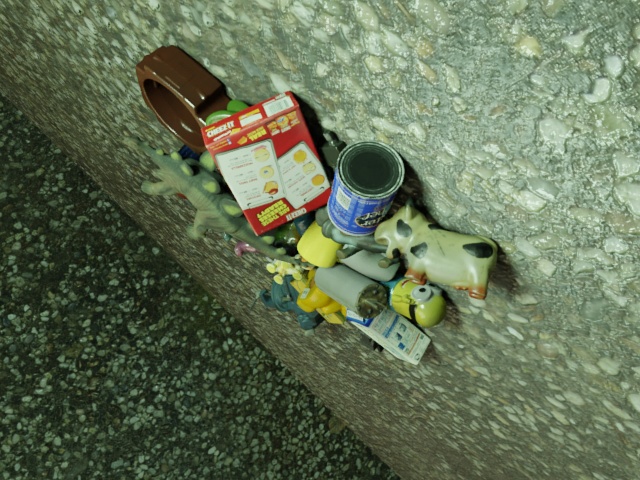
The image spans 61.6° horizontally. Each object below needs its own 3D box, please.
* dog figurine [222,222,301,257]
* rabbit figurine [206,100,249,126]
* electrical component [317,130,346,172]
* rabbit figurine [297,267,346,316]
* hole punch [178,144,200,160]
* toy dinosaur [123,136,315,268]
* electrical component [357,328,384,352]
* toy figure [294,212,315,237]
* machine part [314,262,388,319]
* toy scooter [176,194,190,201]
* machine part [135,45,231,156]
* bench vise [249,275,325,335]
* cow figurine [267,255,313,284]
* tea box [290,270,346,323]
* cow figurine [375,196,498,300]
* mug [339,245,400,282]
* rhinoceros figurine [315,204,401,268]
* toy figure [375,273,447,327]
[{"bbox_3d":[-0.110,-0.032,1.300,0.219,0.191,0.108,-4,139,15],"label":"dog figurine"},{"bbox_3d":[-0.126,-0.194,1.010,0.159,0.121,0.170,42,139,-1],"label":"rabbit figurine"},{"bbox_3d":[0.025,-0.148,0.920,0.063,0.021,0.093,14,146,53],"label":"electrical component"},{"bbox_3d":[0.053,0.142,1.364,0.173,0.122,0.162,34,154,-20],"label":"rabbit figurine"},{"bbox_3d":[-0.278,-0.187,1.248,0.092,0.142,0.116,45,173,-2],"label":"hole punch"},{"bbox_3d":[-0.214,-0.071,1.150,0.471,0.105,0.199,40,142,-22],"label":"toy dinosaur"},{"bbox_3d":[0.146,0.250,1.429,0.048,0.075,0.119,29,159,30],"label":"electrical component"},{"bbox_3d":[-0.002,-0.003,1.211,0.064,0.058,0.154,21,154,49],"label":"toy figure"},{"bbox_3d":[0.061,0.100,1.120,0.079,0.079,0.243,54,165,-29],"label":"machine part"},{"bbox_3d":[-0.324,-0.148,1.351,0.135,0.075,0.184,19,-149,-27],"label":"toy scooter"},{"bbox_3d":[-0.270,-0.281,1.101,0.201,0.087,0.201,39,158,7],"label":"machine part"},{"bbox_3d":[-0.098,0.189,1.654,0.241,0.129,0.223,-1,128,38],"label":"bench vise"},{"bbox_3d":[-0.056,0.053,1.395,0.167,0.098,0.068,-17,114,46],"label":"cow figurine"},{"bbox_3d":[0.008,0.151,1.485,0.169,0.068,0.098,47,160,-9],"label":"tea box"},{"bbox_3d":[0.178,0.010,0.840,0.195,0.127,0.085,15,168,22],"label":"cow figurine"},{"bbox_3d":[0.109,0.032,1.061,0.107,0.081,0.109,35,155,-13],"label":"mug"},{"bbox_3d":[0.073,-0.020,0.979,0.191,0.112,0.073,18,134,25],"label":"rhinoceros figurine"},{"bbox_3d":[0.178,0.117,1.089,0.180,0.082,0.089,10,138,53],"label":"toy figure"}]
